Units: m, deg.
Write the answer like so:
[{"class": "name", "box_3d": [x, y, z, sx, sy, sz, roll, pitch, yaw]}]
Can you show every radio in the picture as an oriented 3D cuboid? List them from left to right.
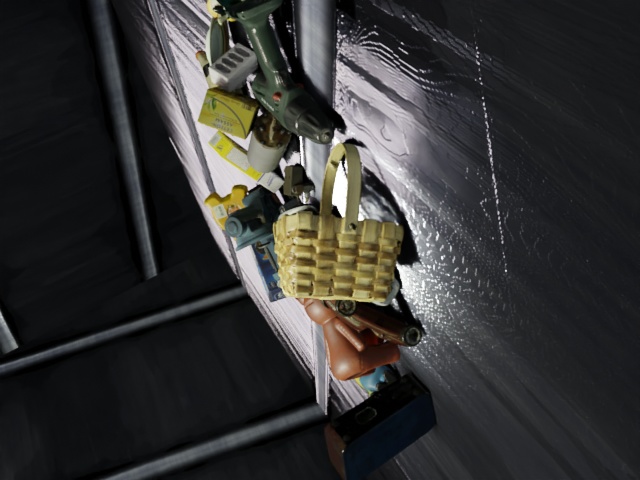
[{"class": "radio", "box_3d": [0.123, 0.380, 1.090, 0.073, 0.230, 0.130, 38, 149, 48]}]

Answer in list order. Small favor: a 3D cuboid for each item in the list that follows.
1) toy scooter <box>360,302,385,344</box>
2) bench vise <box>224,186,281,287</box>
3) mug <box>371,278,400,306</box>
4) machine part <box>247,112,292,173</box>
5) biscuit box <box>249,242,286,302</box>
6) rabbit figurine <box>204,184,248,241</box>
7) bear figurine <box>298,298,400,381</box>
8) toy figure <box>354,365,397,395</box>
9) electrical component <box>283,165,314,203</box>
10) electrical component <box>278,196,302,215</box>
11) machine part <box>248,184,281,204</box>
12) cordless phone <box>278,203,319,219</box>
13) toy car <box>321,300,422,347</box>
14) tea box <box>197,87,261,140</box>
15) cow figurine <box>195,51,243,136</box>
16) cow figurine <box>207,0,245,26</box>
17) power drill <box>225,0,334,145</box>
[{"class": "toy scooter", "box_3d": [0.086, 0.173, 1.125, 0.184, 0.075, 0.135, 11, 126, 58]}, {"class": "bench vise", "box_3d": [-0.128, -0.003, 1.299, 0.240, 0.129, 0.223, 64, -161, -1]}, {"class": "mug", "box_3d": [0.090, 0.076, 0.942, 0.107, 0.081, 0.109, 34, 172, 49]}, {"class": "machine part", "box_3d": [-0.106, -0.195, 1.098, 0.079, 0.079, 0.243, 61, 167, 2]}, {"class": "biscuit box", "box_3d": [-0.135, 0.066, 1.426, 0.059, 0.063, 0.203, 89, 159, -53]}, {"class": "rabbit figurine", "box_3d": [-0.230, -0.083, 1.501, 0.162, 0.122, 0.173, 59, 180, -17]}, {"class": "bear figurine", "box_3d": [0.045, 0.166, 1.033, 0.120, 0.132, 0.196, -46, 57, 42]}, {"class": "toy figure", "box_3d": [0.129, 0.329, 1.275, 0.089, 0.082, 0.180, 65, 163, -8]}, {"class": "electrical component", "box_3d": [-0.049, -0.116, 1.119, 0.102, 0.045, 0.078, -176, 89, -70]}, {"class": "electrical component", "box_3d": [-0.068, -0.072, 1.258, 0.119, 0.048, 0.075, 60, 165, -3]}, {"class": "machine part", "box_3d": [-0.141, -0.070, 1.495, 0.179, 0.056, 0.179, 54, 163, 25]}, {"class": "cordless phone", "box_3d": [-0.002, -0.002, 1.102, 0.184, 0.089, 0.146, 12, 129, 66]}, {"class": "toy car", "box_3d": [0.085, 0.137, 0.935, 0.202, 0.053, 0.089, 26, 177, -21]}, {"class": "tea box", "box_3d": [-0.173, -0.252, 1.055, 0.170, 0.098, 0.068, -92, 22, -72]}, {"class": "cow figurine", "box_3d": [-0.202, -0.319, 1.191, 0.194, 0.085, 0.127, 81, 162, -51]}, {"class": "cow figurine", "box_3d": [-0.146, -0.404, 0.870, 0.098, 0.068, 0.167, 53, 166, 8]}, {"class": "power drill", "box_3d": [-0.059, -0.265, 0.826, 0.232, 0.086, 0.207, 46, 167, 54]}]
